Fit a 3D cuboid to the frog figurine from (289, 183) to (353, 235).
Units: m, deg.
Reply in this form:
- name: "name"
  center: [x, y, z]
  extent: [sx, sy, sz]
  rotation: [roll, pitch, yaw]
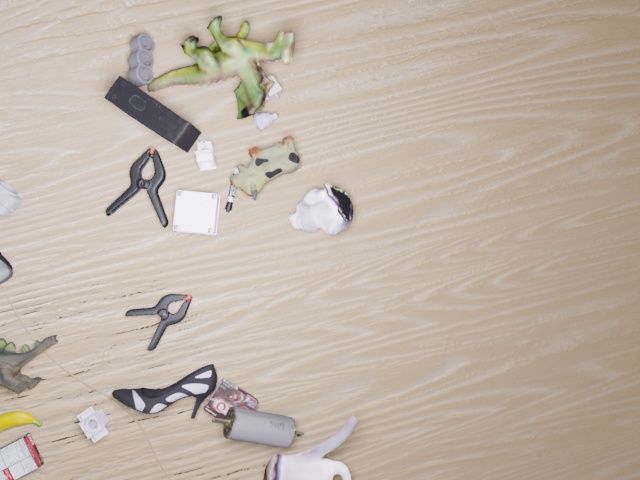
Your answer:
- name: "frog figurine"
  center: [0.004, -0.069, 1.367]
  extent: [0.157, 0.125, 0.137]
  rotation: [-33, 99, 32]

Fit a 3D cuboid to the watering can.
- name: "watering can"
  center: [-0.027, 0.581, 1.292]
  extent: [0.224, 0.105, 0.343]
  rotation: [8, 104, -4]

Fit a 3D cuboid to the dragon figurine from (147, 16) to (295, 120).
- name: "dragon figurine"
  center: [-0.240, -0.429, 1.348]
  extent: [0.408, 0.122, 0.244]
  rotation: [-34, 84, 13]
